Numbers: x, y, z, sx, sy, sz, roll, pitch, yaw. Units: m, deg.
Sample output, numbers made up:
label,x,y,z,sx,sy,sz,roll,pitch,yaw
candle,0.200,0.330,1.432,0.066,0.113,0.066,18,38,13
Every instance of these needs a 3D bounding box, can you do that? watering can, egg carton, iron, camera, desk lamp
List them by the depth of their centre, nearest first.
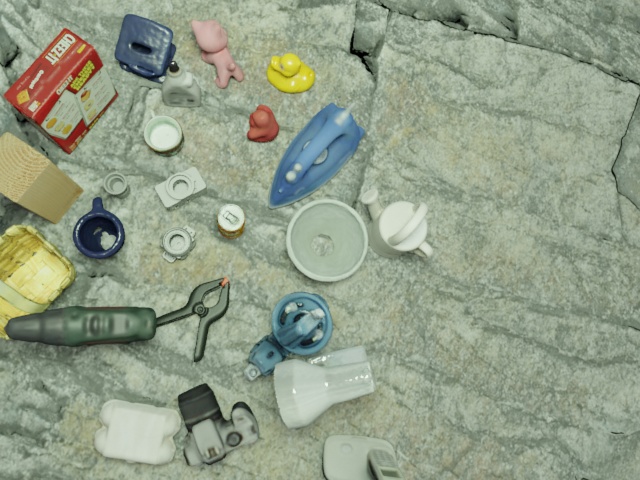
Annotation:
label,x,y,z,sx,sy,sz,roll,pitch,yaw
desk lamp,0.014,0.262,1.058,0.203,0.213,0.118,-13,83,-9
egg carton,-0.339,0.359,1.067,0.150,0.069,0.107,11,80,-6
camera,-0.200,0.337,1.074,0.143,0.100,0.137,-22,85,-10
watering can,0.154,-0.028,1.130,0.173,0.194,0.101,20,80,-5
iron,-0.014,-0.171,1.154,0.118,0.141,0.258,40,79,-1

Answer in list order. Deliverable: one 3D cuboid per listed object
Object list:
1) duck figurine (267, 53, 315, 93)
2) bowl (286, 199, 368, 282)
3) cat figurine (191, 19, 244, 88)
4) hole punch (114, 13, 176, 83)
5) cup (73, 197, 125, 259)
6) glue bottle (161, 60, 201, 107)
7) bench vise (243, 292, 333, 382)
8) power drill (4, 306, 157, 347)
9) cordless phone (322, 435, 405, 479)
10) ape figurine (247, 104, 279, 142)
label,x,y,z,sx,sy,sz,roll,pitch,yaw
duck figurine,-0.059,-0.359,1.204,0.104,0.086,0.077,13,80,-6
bowl,0.011,0.004,1.166,0.167,0.074,0.167,1,82,-8
cat figurine,-0.209,-0.392,1.171,0.067,0.117,0.128,-32,87,-11
hole punch,-0.353,-0.388,1.163,0.109,0.091,0.101,19,80,-5
cup,-0.416,-0.018,1.099,0.092,0.095,0.118,-6,83,-9
glue bottle,-0.276,-0.308,1.121,0.078,0.173,0.037,2,81,-7
bench vise,-0.048,0.186,1.057,0.121,0.219,0.207,29,79,-3
power drill,-0.403,0.154,1.018,0.230,0.208,0.076,-2,82,-8
cordless phone,0.083,0.425,1.059,0.147,0.185,0.094,6,81,-7
ape figurine,-0.120,-0.242,1.175,0.076,0.092,0.078,40,79,-1
